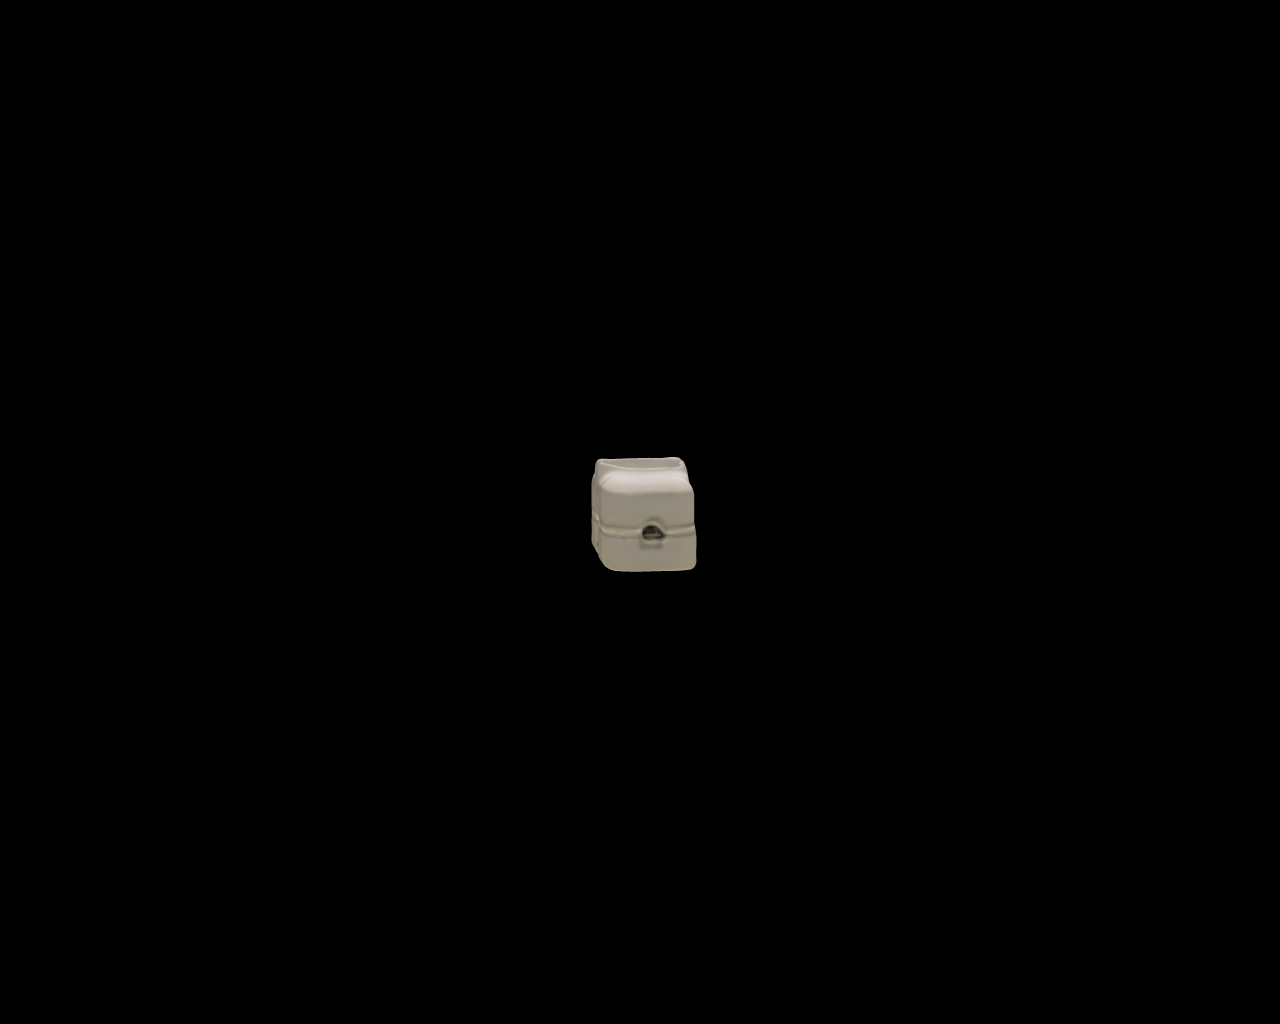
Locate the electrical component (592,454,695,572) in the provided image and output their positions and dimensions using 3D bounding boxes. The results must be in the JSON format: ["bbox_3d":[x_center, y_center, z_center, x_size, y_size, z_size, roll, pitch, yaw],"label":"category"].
[{"bbox_3d":[0.001,-0.003,0.650,0.054,0.059,0.095,-1,9,-7],"label":"electrical component"}]
